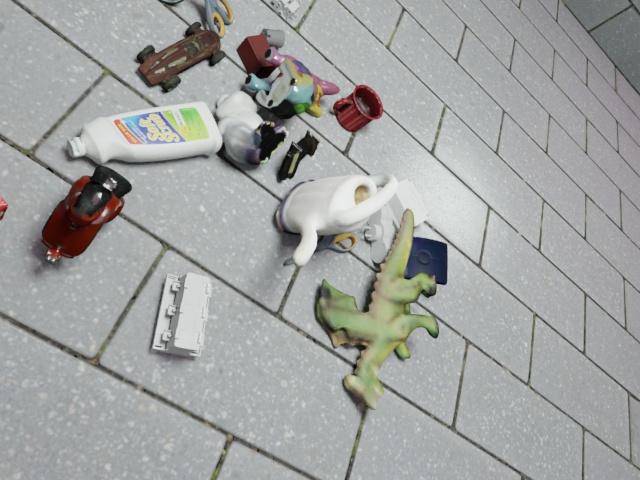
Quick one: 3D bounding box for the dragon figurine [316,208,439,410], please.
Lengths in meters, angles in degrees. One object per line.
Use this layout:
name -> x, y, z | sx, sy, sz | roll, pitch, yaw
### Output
dragon figurine -> 0.108, 0.126, 1.051 | 0.242, 0.120, 0.416 | 5, 72, -27

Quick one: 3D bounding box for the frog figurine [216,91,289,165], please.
frog figurine -> -0.157, -0.223, 1.014 | 0.161, 0.120, 0.139 | 33, 31, 21

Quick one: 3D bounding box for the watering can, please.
watering can -> 0.003, -0.049, 0.973 | 0.353, 0.224, 0.103 | -37, 114, -41
